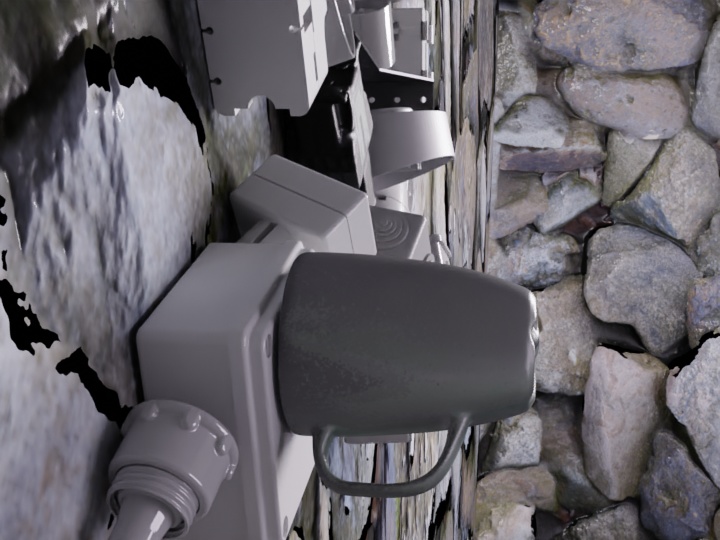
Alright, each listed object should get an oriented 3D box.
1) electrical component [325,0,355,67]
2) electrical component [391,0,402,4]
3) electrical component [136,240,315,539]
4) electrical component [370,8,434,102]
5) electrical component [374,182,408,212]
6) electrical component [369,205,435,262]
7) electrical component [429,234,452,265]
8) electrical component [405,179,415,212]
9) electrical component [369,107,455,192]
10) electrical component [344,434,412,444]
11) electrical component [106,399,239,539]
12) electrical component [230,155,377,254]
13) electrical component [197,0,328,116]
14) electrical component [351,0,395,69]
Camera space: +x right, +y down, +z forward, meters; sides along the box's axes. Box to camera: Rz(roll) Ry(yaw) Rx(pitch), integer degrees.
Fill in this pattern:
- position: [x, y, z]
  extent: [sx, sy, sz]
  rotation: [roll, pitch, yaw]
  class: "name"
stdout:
- position: [-0.038, -0.159, 0.616]
  extent: [0.099, 0.064, 0.099]
  rotation: [-12, 90, -83]
  class: "electrical component"
- position: [0.022, -0.263, 0.925]
  extent: [0.055, 0.045, 0.045]
  rotation: [67, 26, -64]
  class: "electrical component"
- position: [-0.055, 0.054, 0.499]
  extent: [0.108, 0.056, 0.108]
  rotation: [-66, 155, -65]
  class: "electrical component"
- position: [0.029, -0.162, 0.922]
  extent: [0.079, 0.063, 0.121]
  rotation: [-35, 125, -77]
  class: "electrical component"
- position: [0.013, -0.047, 0.876]
  extent: [0.055, 0.055, 0.047]
  rotation: [78, 13, -52]
  class: "electrical component"
- position: [0.000, 0.000, 0.684]
  extent: [0.099, 0.100, 0.048]
  rotation: [76, 31, -54]
  class: "electrical component"
- position: [0.029, 0.010, 0.847]
  extent: [0.100, 0.100, 0.048]
  rotation: [40, 39, -77]
  class: "electrical component"
- position: [0.022, -0.052, 0.947]
  extent: [0.077, 0.044, 0.079]
  rotation: [47, 45, -75]
  class: "electrical component"
- position: [0.021, -0.087, 0.804]
  extent: [0.099, 0.099, 0.064]
  rotation: [-19, 103, -79]
  class: "electrical component"
- position: [0.010, 0.089, 0.868]
  extent: [0.096, 0.061, 0.061]
  rotation: [-87, 173, -62]
  class: "electrical component"
- position: [-0.078, 0.084, 0.415]
  extent: [0.062, 0.048, 0.048]
  rotation: [-68, 158, -44]
  class: "electrical component"
- position: [-0.041, -0.012, 0.568]
  extent: [0.076, 0.066, 0.047]
  rotation: [-47, 147, -29]
  class: "electrical component"
- position: [-0.047, -0.129, 0.537]
  extent: [0.055, 0.050, 0.089]
  rotation: [-72, 161, -56]
  class: "electrical component"
- position: [0.006, -0.173, 0.846]
  extent: [0.043, 0.043, 0.081]
  rotation: [-77, 164, -50]
  class: "electrical component"
